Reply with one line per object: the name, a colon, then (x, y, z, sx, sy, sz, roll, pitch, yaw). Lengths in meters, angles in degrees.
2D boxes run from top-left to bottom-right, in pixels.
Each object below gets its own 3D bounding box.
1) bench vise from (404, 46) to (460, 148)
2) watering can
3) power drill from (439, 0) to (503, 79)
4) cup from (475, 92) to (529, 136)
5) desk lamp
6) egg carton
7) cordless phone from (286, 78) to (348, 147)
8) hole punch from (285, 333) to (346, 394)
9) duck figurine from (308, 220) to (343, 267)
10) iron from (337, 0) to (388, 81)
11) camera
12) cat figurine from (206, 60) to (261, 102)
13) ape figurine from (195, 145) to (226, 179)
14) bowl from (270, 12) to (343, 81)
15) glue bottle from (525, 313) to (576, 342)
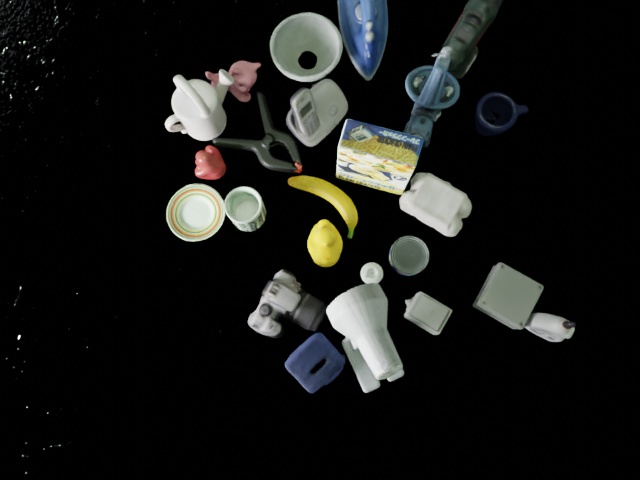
bench vise: (0.247, -0.303, 1.234, 0.121, 0.220, 0.207, 0, 79, 0)
watering can: (-0.264, -0.303, 1.245, 0.101, 0.194, 0.173, 28, 81, 5)
power drill: (0.329, -0.458, 1.269, 0.075, 0.208, 0.230, 31, 81, 6)
cup: (0.400, -0.276, 1.293, 0.117, 0.095, 0.092, -8, 80, -1)
desk lamp: (0.101, 0.198, 1.144, 0.118, 0.213, 0.203, -25, 80, -4)
egg carton: (0.257, -0.080, 1.269, 0.150, 0.069, 0.107, 30, 81, 5)
cordless phone: (-0.008, -0.298, 1.250, 0.094, 0.185, 0.148, 40, 82, 7)
hole punch: (-0.007, 0.256, 1.195, 0.109, 0.091, 0.101, -43, 82, -7)
duck figurine: (0.011, 0.004, 1.244, 0.077, 0.086, 0.104, -3, 79, 0)
iron: (0.106, -0.515, 1.312, 0.118, 0.141, 0.258, -5, 80, -1)
camera: (-0.062, 0.150, 1.210, 0.136, 0.101, 0.143, 28, 81, 5)
cat figurine: (-0.195, -0.367, 1.296, 0.128, 0.118, 0.067, 2, 79, 0)
ape figurine: (-0.250, -0.174, 1.274, 0.076, 0.092, 0.078, 43, 82, 7)
bowl: (-0.031, -0.435, 1.331, 0.167, 0.075, 0.167, 0, 80, 0)
glue bottle: (0.481, 0.177, 1.170, 0.078, 0.173, 0.037, 30, 81, 6)
